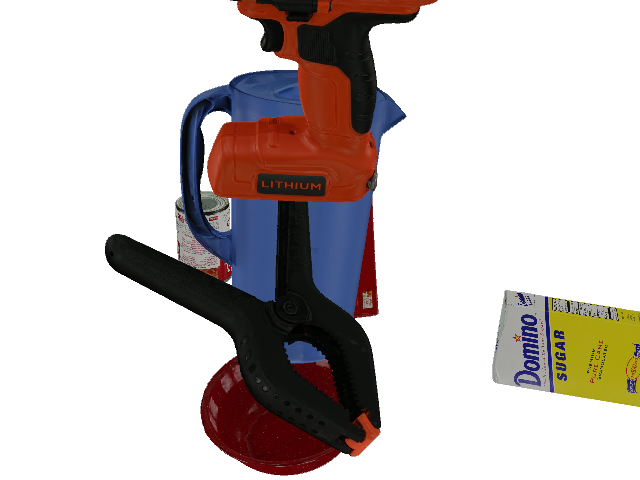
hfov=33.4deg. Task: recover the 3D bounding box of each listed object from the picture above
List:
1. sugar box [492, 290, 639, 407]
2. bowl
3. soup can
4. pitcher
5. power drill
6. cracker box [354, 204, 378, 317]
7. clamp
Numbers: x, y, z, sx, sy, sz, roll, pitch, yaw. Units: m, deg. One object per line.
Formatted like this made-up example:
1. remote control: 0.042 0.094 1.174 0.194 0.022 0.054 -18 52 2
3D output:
1. sugar box: 0.268 0.111 1.083 0.176 0.093 0.048 7 21 6
2. bowl: -0.030 0.168 1.011 0.162 0.055 0.162 -5 37 4
3. soup can: -0.145 -0.002 1.321 0.068 0.102 0.068 0 26 0
4. pitcher: -0.029 -0.022 0.925 0.149 0.243 0.144 19 24 34
5. power drill: -0.027 -0.104 0.609 0.184 0.057 0.188 3 -41 -3
6. cracker box: 0.002 -0.027 1.168 0.072 0.164 0.214 -8 19 -9
7. clamp: -0.037 0.053 0.709 0.164 0.210 0.036 -16 -25 -32
